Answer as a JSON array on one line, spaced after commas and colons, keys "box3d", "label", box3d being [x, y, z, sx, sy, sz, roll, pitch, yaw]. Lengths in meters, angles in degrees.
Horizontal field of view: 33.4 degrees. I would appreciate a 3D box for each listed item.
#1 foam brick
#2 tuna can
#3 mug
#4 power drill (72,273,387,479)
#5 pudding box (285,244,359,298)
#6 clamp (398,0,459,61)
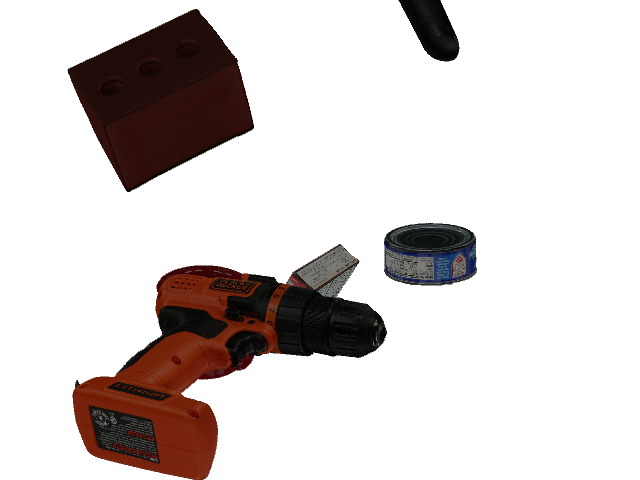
[{"box3d": [-0.083, -0.074, 0.561, 0.078, 0.053, 0.051, -29, -35, -11], "label": "foam brick"}, {"box3d": [0.101, 0.011, 0.983, 0.086, 0.034, 0.086, -2, 18, 1], "label": "tuna can"}, {"box3d": [-0.104, 0.085, 1.027, 0.117, 0.081, 0.093, 26, 32, 37], "label": "mug"}, {"box3d": [-0.066, 0.087, 0.745, 0.185, 0.057, 0.187, 5, 27, 25], "label": "power drill"}, {"box3d": [-0.011, 0.061, 1.261, 0.039, 0.090, 0.113, 38, 32, 12], "label": "pudding box"}, {"box3d": [0.040, -0.227, 0.729, 0.209, 0.164, 0.036, 26, -23, -15], "label": "clamp"}]
